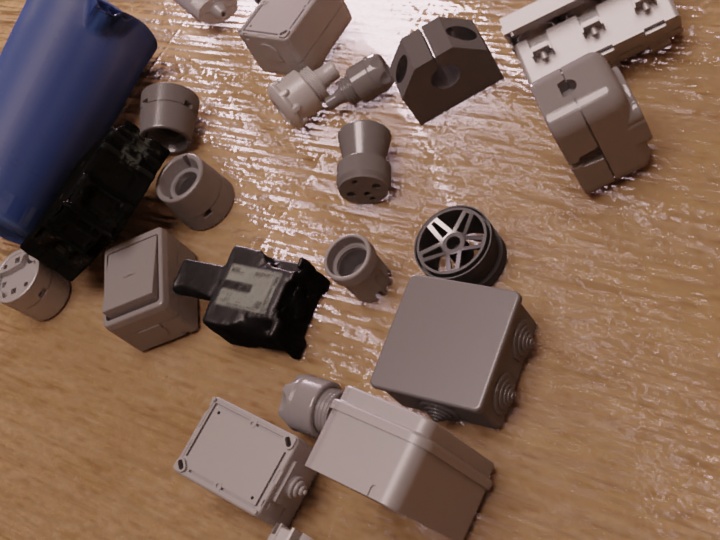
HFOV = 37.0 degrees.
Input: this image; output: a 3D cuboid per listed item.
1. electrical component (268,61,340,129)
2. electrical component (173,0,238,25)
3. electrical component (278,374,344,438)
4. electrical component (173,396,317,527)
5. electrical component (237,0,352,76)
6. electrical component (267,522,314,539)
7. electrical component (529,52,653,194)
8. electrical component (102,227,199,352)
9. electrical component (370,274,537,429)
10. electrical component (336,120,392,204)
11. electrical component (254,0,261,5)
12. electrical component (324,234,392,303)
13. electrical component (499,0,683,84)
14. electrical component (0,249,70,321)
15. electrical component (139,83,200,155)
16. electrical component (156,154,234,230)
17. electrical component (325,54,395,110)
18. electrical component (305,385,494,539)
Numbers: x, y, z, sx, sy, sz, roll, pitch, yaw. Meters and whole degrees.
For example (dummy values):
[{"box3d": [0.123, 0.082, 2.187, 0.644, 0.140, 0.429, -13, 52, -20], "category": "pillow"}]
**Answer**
[{"box3d": [-0.047, -0.159, 0.949, 0.062, 0.048, 0.048, -38, 51, -3], "category": "electrical component"}, {"box3d": [-0.156, -0.272, 1.078, 0.043, 0.043, 0.081, -45, 51, 0], "category": "electrical component"}, {"box3d": [-0.025, 0.102, 0.783, 0.062, 0.043, 0.043, 13, 70, 34], "category": "electrical component"}, {"box3d": [-0.073, 0.144, 0.780, 0.096, 0.061, 0.061, 22, 75, 29], "category": "electrical component"}, {"box3d": [-0.054, -0.227, 0.985, 0.062, 0.061, 0.096, 16, 64, 36], "category": "electrical component"}, {"box3d": [-0.054, 0.203, 0.744, 0.040, 0.040, 0.046, 12, 63, 35], "category": "electrical component"}, {"box3d": [0.167, -0.104, 0.759, 0.059, 0.095, 0.053, -27, 53, 14], "category": "electrical component"}, {"box3d": [-0.180, 0.009, 0.916, 0.062, 0.061, 0.096, -21, 55, 18], "category": "electrical component"}, {"box3d": [0.068, 0.058, 0.752, 0.100, 0.048, 0.099, 10, 68, 34], "category": "electrical component"}, {"box3d": [0.003, -0.088, 0.877, 0.045, 0.045, 0.055, -13, 58, 23], "category": "electrical component"}, {"box3d": [-0.072, -0.300, 1.026, 0.079, 0.043, 0.077, -42, 38, 40], "category": "electrical component"}, {"box3d": [0.000, 0.000, 0.826, 0.040, 0.046, 0.040, -14, 57, 23], "category": "electrical component"}, {"box3d": [0.177, -0.184, 0.818, 0.121, 0.079, 0.063, -24, 76, 16], "category": "electrical component"}, {"box3d": [-0.302, 0.015, 0.992, 0.055, 0.047, 0.055, -15, 56, 23], "category": "electrical component"}, {"box3d": [-0.180, -0.141, 1.009, 0.055, 0.055, 0.047, -11, 62, 25], "category": "electrical component"}, {"box3d": [-0.147, -0.070, 0.952, 0.055, 0.047, 0.055, -14, 57, 23], "category": "electrical component"}, {"box3d": [-0.002, -0.159, 0.929, 0.061, 0.035, 0.035, -30, 52, 15], "category": "electrical component"}, {"box3d": [0.029, 0.126, 0.694, 0.078, 0.113, 0.057, 18, 76, 36], "category": "electrical component"}]
